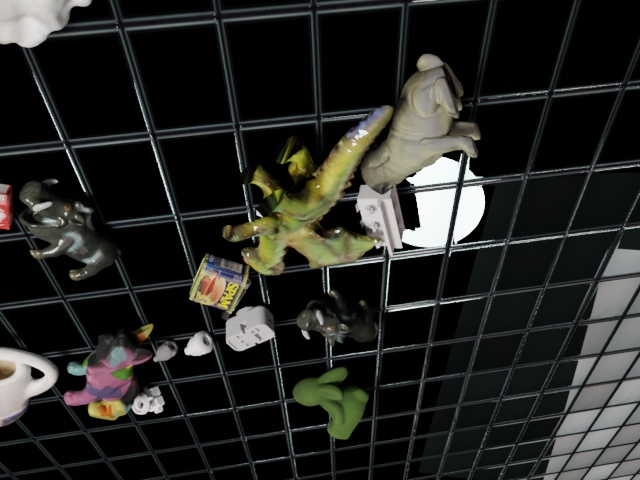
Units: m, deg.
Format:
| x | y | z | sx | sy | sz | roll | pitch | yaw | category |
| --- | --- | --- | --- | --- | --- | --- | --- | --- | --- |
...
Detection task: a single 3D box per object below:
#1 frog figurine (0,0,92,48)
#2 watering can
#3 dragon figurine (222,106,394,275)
| x | y | z | sx | sy | sz | roll | pitch | yaw | category |
| --- | --- | --- | --- | --- | --- | --- | --- | --- | --- |
| -0.352 | -0.288 | 0.580 | 0.161 | 0.124 | 0.134 | -40 | 128 | -23 | frog figurine |
| -0.702 | 0.274 | 1.006 | 0.347 | 0.106 | 0.219 | 8 | 130 | -19 | watering can |
| 0.003 | -0.042 | 0.839 | 0.406 | 0.125 | 0.239 | -26 | 138 | 30 | dragon figurine |
